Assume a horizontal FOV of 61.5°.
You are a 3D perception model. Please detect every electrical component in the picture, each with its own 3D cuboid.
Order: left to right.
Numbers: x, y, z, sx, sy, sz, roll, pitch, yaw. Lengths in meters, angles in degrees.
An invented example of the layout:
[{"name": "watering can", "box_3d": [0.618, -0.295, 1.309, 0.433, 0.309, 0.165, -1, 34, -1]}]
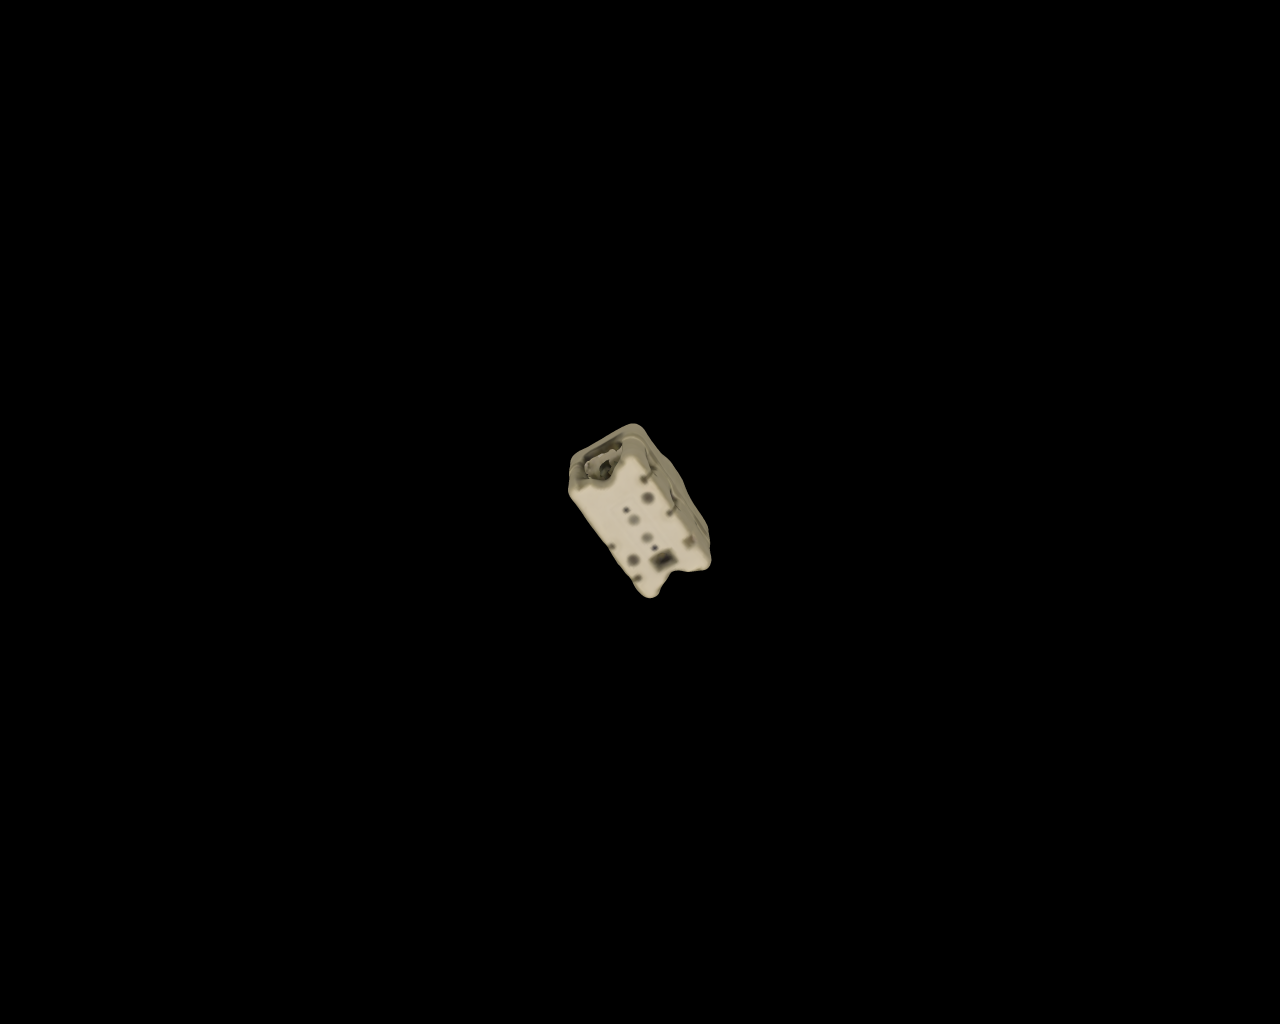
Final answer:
[{"name": "electrical component", "box_3d": [0.001, -0.003, 0.650, 0.050, 0.089, 0.056, -29, 24, 14]}]
